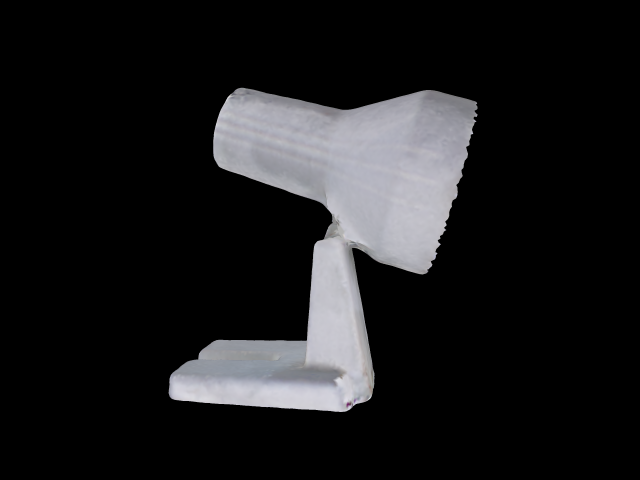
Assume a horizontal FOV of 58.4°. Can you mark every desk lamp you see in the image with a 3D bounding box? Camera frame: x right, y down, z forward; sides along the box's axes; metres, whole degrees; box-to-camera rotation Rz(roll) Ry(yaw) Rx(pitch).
[{"bbox_3d":[0.004,0.001,0.400,0.203,0.213,0.118,0,4,7],"label":"desk lamp"}]
